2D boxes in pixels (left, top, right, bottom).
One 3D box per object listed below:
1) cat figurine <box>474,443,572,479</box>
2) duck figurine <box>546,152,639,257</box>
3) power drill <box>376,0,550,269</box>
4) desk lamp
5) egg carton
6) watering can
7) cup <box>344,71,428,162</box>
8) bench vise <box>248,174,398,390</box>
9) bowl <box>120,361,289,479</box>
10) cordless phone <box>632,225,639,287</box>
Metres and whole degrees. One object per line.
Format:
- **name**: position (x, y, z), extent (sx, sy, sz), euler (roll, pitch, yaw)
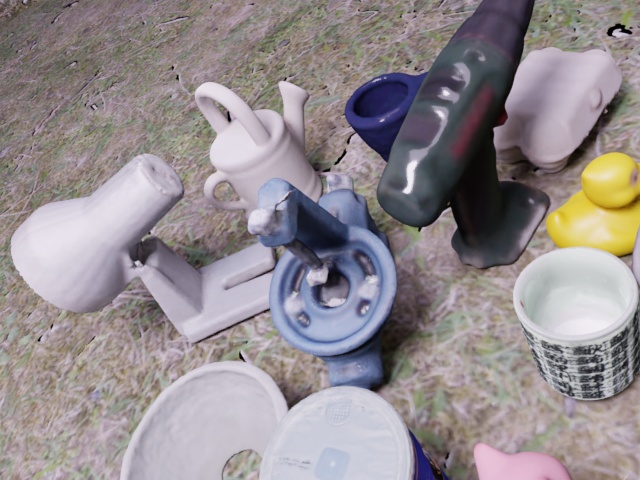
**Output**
- **cat figurine**: position (0.140, 0.187, 0.343), extent (0.067, 0.118, 0.127), euler (-22, 44, 13)
- **duck figurine**: position (0.249, -0.036, 0.501), extent (0.104, 0.086, 0.077), euler (-20, 44, 15)
- **power drill**: position (0.144, -0.082, 0.515), extent (0.075, 0.209, 0.230), euler (18, 63, 41)
- **desk lamp**: position (-0.181, 0.014, 0.622), extent (0.203, 0.214, 0.117), euler (-25, 43, 9)
- **egg carton**: position (0.246, -0.142, 0.610), extent (0.107, 0.070, 0.150), euler (22, 65, 42)
- **watering can**: position (-0.078, -0.117, 0.692), extent (0.100, 0.195, 0.173), euler (2, 54, 33)
- **cup**: position (0.098, -0.142, 0.681), extent (0.117, 0.095, 0.091), euler (-28, 43, 7)
- **bench vise**: position (-0.006, 0.007, 0.517), extent (0.121, 0.220, 0.207), euler (-27, 43, 8)
- **bowl**: position (-0.086, 0.197, 0.503), extent (0.167, 0.075, 0.167), euler (-17, 45, 18)
- **cordless phone**: position (0.293, -0.020, 0.386), extent (0.147, 0.186, 0.094), euler (21, 65, 42)
